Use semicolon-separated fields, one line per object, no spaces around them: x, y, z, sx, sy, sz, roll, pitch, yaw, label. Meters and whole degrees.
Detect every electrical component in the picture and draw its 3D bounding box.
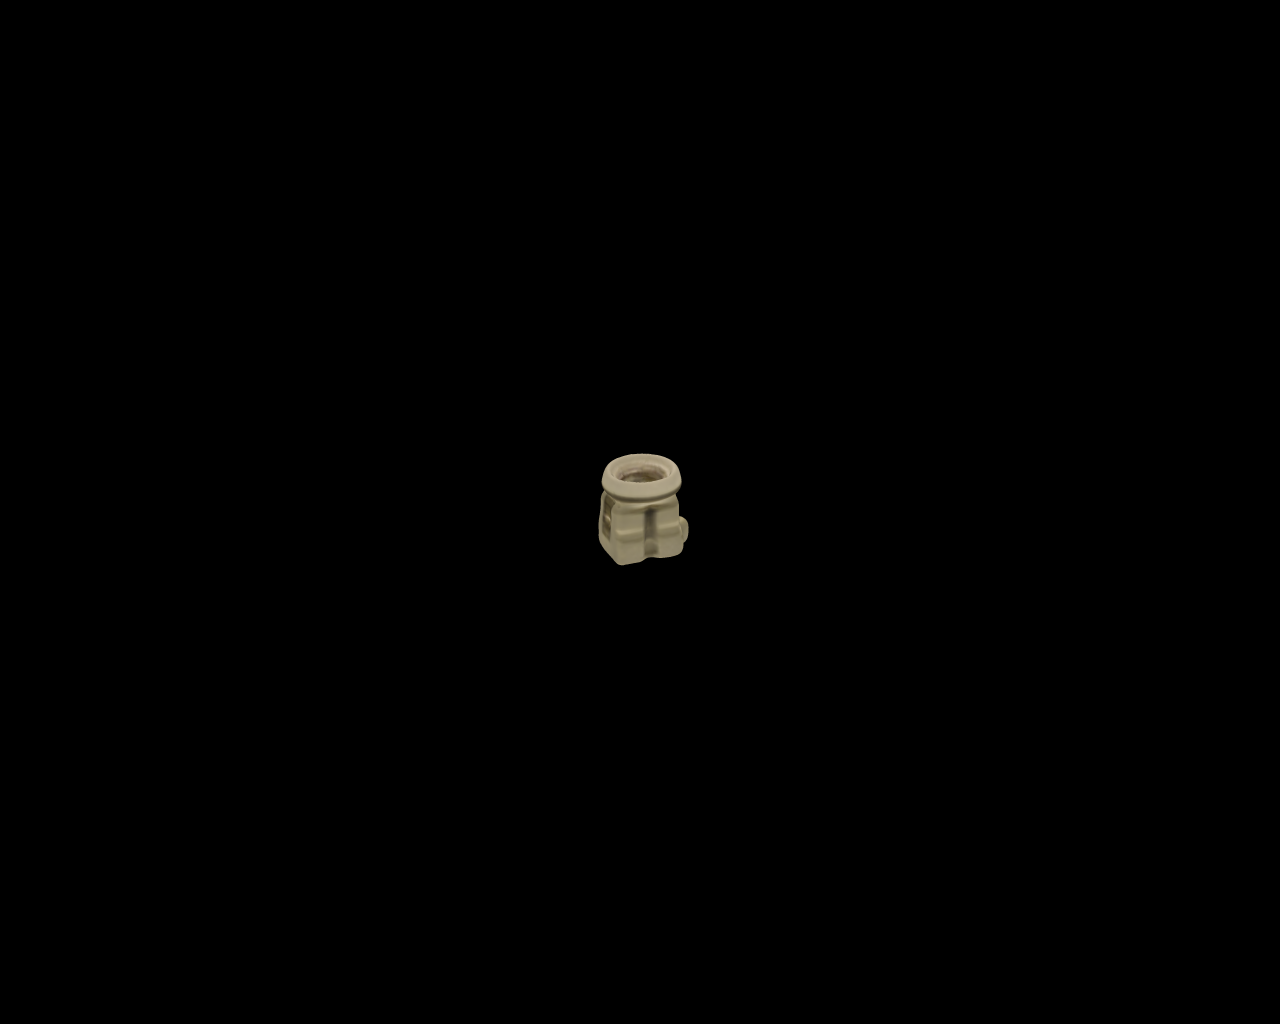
0.001;-0.003;0.650;0.066;0.055;0.048;-10;28;-20;electrical component
